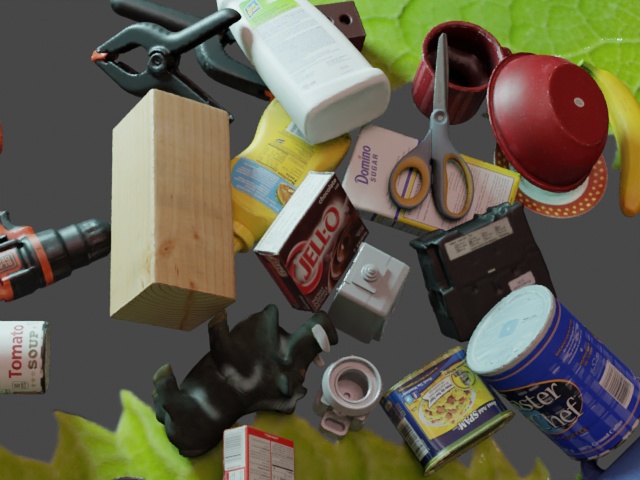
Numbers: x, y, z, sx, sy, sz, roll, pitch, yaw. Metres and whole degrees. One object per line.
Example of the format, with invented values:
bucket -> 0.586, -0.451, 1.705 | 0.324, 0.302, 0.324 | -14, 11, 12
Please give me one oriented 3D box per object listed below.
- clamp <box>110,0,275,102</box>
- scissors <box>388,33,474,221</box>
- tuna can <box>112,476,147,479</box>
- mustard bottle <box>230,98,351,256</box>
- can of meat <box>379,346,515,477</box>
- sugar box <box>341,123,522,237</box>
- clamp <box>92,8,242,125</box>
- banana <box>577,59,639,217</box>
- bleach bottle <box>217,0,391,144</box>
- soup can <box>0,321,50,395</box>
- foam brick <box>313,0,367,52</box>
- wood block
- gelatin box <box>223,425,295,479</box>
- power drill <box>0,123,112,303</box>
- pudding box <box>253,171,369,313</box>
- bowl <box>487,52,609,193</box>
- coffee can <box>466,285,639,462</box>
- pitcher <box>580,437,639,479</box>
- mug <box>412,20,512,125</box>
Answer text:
clamp -> -0.121, -0.232, 1.182 | 0.164, 0.036, 0.210 | -27, 72, -21
scissors -> 0.106, -0.114, 1.102 | 0.096, 0.016, 0.202 | -10, 78, -6
tuna can -> -0.169, 0.253, 0.935 | 0.086, 0.034, 0.086 | 4, 63, -8
mustard bottle -> -0.052, -0.056, 1.095 | 0.096, 0.058, 0.191 | 32, 63, 2
can of meat -> 0.119, 0.162, 1.018 | 0.102, 0.057, 0.084 | -28, 69, -22
sugar box -> 0.113, -0.051, 1.120 | 0.176, 0.048, 0.093 | 19, 77, 2
clamp -> -0.157, -0.196, 1.122 | 0.171, 0.039, 0.120 | 17, 96, 15
banana -> 0.341, -0.114, 1.202 | 0.069, 0.037, 0.198 | -4, 66, -18
bleach bottle -> -0.032, -0.216, 1.121 | 0.102, 0.068, 0.251 | -26, 59, -13
soup can -> -0.299, 0.107, 0.967 | 0.102, 0.069, 0.068 | 1, 64, -11
foam brick -> 0.004, -0.229, 1.194 | 0.078, 0.051, 0.053 | -11, 66, -15
wood block -> -0.143, -0.028, 1.033 | 0.090, 0.091, 0.206 | 14, 58, -34
gelatin box -> -0.054, 0.217, 0.952 | 0.030, 0.073, 0.089 | -18, 61, 31
power drill -> -0.313, -0.031, 1.038 | 0.184, 0.057, 0.188 | -22, 69, -23
pudding box -> -0.007, 0.001, 1.057 | 0.039, 0.090, 0.113 | 7, 53, 38
bowl -> 0.254, -0.134, 1.128 | 0.161, 0.055, 0.162 | 12, 67, -32
coffee can -> 0.221, 0.125, 1.000 | 0.140, 0.103, 0.102 | 42, 61, -17
pitcher -> 0.316, 0.235, 0.986 | 0.242, 0.149, 0.145 | -34, 90, -20
mug -> 0.159, -0.184, 1.182 | 0.117, 0.081, 0.093 | -20, 69, -18
